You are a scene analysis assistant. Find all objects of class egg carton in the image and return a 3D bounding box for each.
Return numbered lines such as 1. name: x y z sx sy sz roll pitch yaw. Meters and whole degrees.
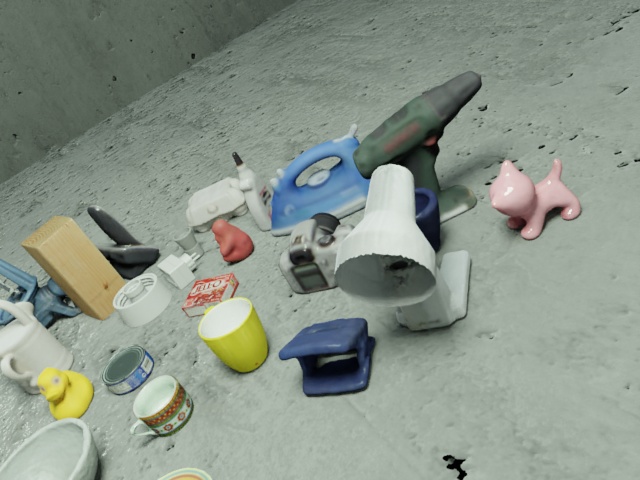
1. egg carton: -0.234 -0.080 1.306 0.150 0.070 0.107 -24 32 8

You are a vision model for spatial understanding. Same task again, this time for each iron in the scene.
1. iron: -0.007 -0.114 1.107 0.258 0.142 0.118 -26 31 4

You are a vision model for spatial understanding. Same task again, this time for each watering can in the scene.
1. watering can: -0.561 0.184 1.061 0.101 0.194 0.172 -39 33 -17

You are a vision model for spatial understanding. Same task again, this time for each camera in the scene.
1. camera: 0.009 0.003 0.963 0.143 0.101 0.137 -14 34 22

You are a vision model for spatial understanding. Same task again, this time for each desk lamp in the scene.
1. desk lamp: 0.111 0.022 0.746 0.117 0.214 0.203 -11 35 26

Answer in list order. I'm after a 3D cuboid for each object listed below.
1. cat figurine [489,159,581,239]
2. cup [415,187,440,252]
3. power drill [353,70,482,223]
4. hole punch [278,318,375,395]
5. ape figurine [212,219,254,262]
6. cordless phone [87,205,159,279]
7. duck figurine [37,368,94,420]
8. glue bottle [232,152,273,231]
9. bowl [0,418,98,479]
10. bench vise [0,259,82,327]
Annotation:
1. cat figurine: 0.298 -0.068 0.822 0.128 0.118 0.067 -29 31 -1
2. cup: 0.141 -0.011 0.886 0.118 0.095 0.091 -40 33 -18
3. power drill: 0.178 -0.135 0.926 0.229 0.209 0.075 -26 31 4
4. hole punch: 0.009 0.143 0.770 0.108 0.091 0.101 -13 35 24
5. ape figurine: -0.180 -0.003 1.129 0.076 0.092 0.078 -9 37 29
6. cordless phone: -0.460 -0.009 1.269 0.147 0.185 0.094 1 42 39
7. duck figurine: -0.441 0.251 0.974 0.077 0.086 0.104 -32 31 -5
8. glue bottle: -0.134 -0.105 1.163 0.037 0.173 0.078 -11 35 26
9. bowl: -0.375 0.341 0.802 0.167 0.075 0.167 -20 32 14
10. bench vise: -0.622 0.091 1.218 0.208 0.220 0.121 -43 34 -22
